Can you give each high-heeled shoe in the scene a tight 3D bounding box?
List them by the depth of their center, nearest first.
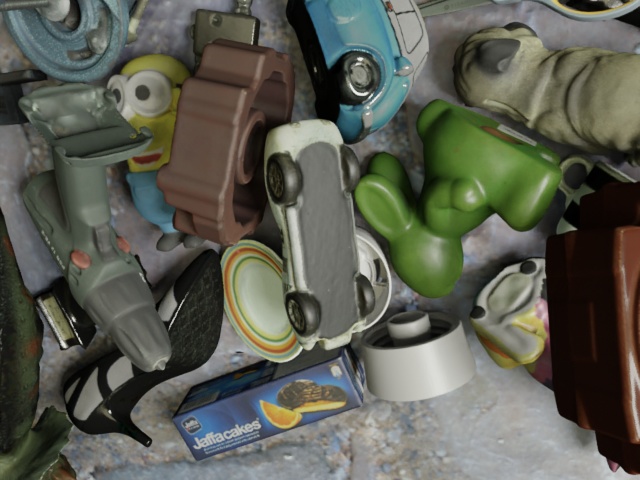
[{"bbox_3d":[-0.198,0.107,0.591,0.145,0.086,0.248,24,91,30],"label":"high-heeled shoe"}]

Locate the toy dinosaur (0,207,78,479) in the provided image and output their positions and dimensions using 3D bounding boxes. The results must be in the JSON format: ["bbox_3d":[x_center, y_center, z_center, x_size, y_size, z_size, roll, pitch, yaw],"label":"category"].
[{"bbox_3d":[-0.322,0.118,0.529,0.192,0.131,0.404,23,118,32],"label":"toy dinosaur"}]

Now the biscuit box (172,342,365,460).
[{"bbox_3d":[-0.055,0.170,0.580,0.203,0.059,0.062,-23,102,13],"label":"biscuit box"}]

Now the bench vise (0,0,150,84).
[{"bbox_3d":[-0.188,-0.204,0.415,0.224,0.241,0.128,-28,104,29],"label":"bench vise"}]

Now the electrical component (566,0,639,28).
[{"bbox_3d":[0.284,-0.239,0.433,0.115,0.058,0.134,17,107,0],"label":"electrical component"}]

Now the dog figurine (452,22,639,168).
[{"bbox_3d":[0.208,-0.116,0.420,0.191,0.172,0.121,11,95,-4],"label":"dog figurine"}]

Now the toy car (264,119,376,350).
[{"bbox_3d":[-0.001,-0.001,0.464,0.073,0.056,0.201,-15,105,-27],"label":"toy car"}]

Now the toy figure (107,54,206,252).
[{"bbox_3d":[-0.148,-0.083,0.515,0.082,0.089,0.180,-12,112,-4],"label":"toy figure"}]

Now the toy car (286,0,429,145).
[{"bbox_3d":[0.038,-0.170,0.466,0.103,0.109,0.161,-18,91,-11],"label":"toy car"}]

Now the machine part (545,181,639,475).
[{"bbox_3d":[0.270,0.057,0.372,0.201,0.087,0.201,-1,85,-12],"label":"machine part"}]

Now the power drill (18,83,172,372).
[{"bbox_3d":[-0.193,-0.017,0.477,0.232,0.086,0.207,45,144,25],"label":"power drill"}]

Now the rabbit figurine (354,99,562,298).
[{"bbox_3d":[0.108,-0.025,0.481,0.159,0.121,0.170,27,116,4],"label":"rabbit figurine"}]

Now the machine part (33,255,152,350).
[{"bbox_3d":[-0.247,0.068,0.589,0.139,0.039,0.084,-26,92,14],"label":"machine part"}]

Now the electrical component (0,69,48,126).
[{"bbox_3d":[-0.324,-0.135,0.526,0.119,0.075,0.047,-5,104,5],"label":"electrical component"}]

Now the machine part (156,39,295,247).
[{"bbox_3d":[-0.073,-0.083,0.461,0.056,0.179,0.179,17,106,7],"label":"machine part"}]

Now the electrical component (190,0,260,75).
[{"bbox_3d":[-0.091,-0.192,0.508,0.063,0.021,0.094,12,106,4],"label":"electrical component"}]

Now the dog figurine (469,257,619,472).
[{"bbox_3d":[0.258,0.131,0.511,0.108,0.192,0.219,-48,126,-15],"label":"dog figurine"}]
